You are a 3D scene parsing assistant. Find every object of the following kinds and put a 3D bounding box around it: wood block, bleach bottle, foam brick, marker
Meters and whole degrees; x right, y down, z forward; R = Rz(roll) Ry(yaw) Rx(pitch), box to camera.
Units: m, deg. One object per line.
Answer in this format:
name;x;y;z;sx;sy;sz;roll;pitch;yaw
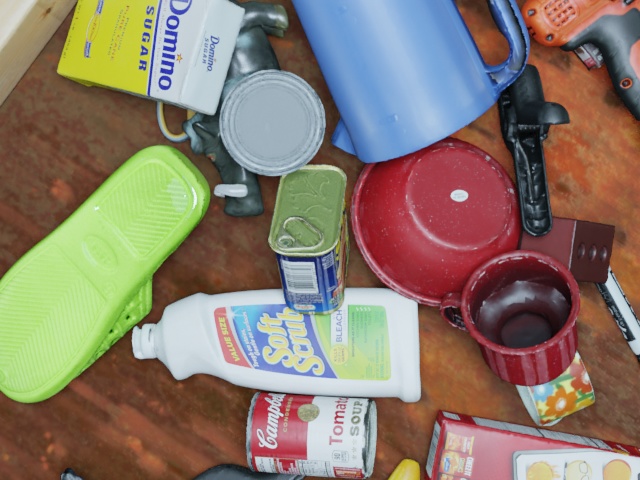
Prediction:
wood block;-0.302;-0.184;0.937;0.090;0.091;0.206;37;91;1
bleach bottle;-0.039;0.095;0.940;0.251;0.068;0.102;-2;83;4
foam brick;0.211;0.008;0.915;0.051;0.078;0.053;9;93;40
marker;0.272;0.070;0.948;0.020;0.020;0.121;-28;89;2

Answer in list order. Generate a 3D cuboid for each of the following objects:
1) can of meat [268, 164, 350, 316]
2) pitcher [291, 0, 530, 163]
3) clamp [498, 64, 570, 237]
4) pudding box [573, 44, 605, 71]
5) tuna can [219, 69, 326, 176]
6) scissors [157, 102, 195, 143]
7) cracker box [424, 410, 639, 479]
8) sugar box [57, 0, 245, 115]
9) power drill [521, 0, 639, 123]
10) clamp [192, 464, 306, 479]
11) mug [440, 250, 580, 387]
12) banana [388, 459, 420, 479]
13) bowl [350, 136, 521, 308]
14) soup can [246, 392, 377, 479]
can of meat;-0.006;0.001;0.903;0.057;0.084;0.102;1;48;8
pitcher;0.051;-0.199;0.867;0.149;0.145;0.243;-33;108;-19
clamp;0.174;-0.101;0.884;0.039;0.120;0.171;1;47;-8
pudding box;0.255;-0.219;0.938;0.113;0.039;0.090;-41;91;3
tuna can;-0.039;-0.095;0.874;0.086;0.034;0.086;0;94;-2
scissors;-0.091;-0.182;0.965;0.096;0.016;0.202;17;92;0
cracker box;0.192;0.249;0.927;0.213;0.072;0.164;10;92;1
sugar box;-0.147;-0.167;0.905;0.177;0.048;0.093;18;92;43
power drill;0.289;-0.176;0.895;0.184;0.057;0.187;-37;93;5
clamp;-0.050;0.233;0.946;0.210;0.036;0.164;-1;68;11
mug;0.156;0.067;0.874;0.117;0.081;0.093;6;61;21
banana;0.021;0.277;0.951;0.198;0.037;0.069;-35;89;2
bowl;0.110;-0.026;0.910;0.162;0.055;0.162;4;70;-11
soup can;-0.006;0.166;0.909;0.102;0.068;0.068;2;90;10
